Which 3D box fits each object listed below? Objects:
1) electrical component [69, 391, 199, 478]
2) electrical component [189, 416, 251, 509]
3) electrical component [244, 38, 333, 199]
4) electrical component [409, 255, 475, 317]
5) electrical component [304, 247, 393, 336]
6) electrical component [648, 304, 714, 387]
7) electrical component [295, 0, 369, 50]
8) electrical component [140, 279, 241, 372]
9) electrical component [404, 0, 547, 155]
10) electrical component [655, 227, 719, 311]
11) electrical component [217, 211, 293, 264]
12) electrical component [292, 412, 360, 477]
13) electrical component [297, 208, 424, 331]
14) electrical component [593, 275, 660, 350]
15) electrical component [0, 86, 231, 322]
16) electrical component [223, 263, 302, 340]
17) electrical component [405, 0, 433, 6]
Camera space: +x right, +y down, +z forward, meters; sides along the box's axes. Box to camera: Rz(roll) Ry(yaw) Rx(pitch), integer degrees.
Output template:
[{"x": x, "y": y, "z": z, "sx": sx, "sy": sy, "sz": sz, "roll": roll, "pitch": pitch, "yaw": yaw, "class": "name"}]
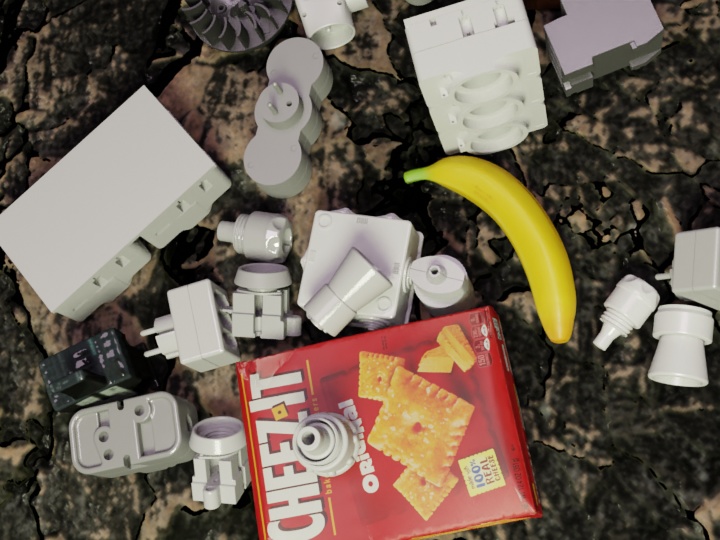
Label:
[{"x": -0.184, "y": 0.138, "z": 0.893, "sx": 0.095, "sy": 0.059, "sz": 0.053, "roll": -14, "pitch": 73, "yaw": 9, "class": "electrical component"}, {"x": -0.112, "y": 0.152, "z": 0.869, "sx": 0.048, "sy": 0.066, "sz": 0.055, "roll": 2, "pitch": 109, "yaw": 13, "class": "electrical component"}, {"x": -0.066, "y": -0.138, "z": 0.933, "sx": 0.052, "sy": 0.073, "sz": 0.138, "roll": 9, "pitch": 78, "yaw": 15, "class": "electrical component"}, {"x": 0.066, "y": 0.011, "z": 0.859, "sx": 0.043, "sy": 0.081, "sz": 0.043, "roll": -3, "pitch": 75, "yaw": 12, "class": "electrical component"}, {"x": -0.012, "y": 0.020, "z": 0.844, "sx": 0.065, "sy": 0.044, "sz": 0.044, "roll": -46, "pitch": 71, "yaw": 3, "class": "electrical component"}, {"x": 0.247, "y": 0.058, "z": 0.825, "sx": 0.045, "sy": 0.045, "sz": 0.055, "roll": 7, "pitch": 77, "yaw": 14, "class": "electrical component"}, {"x": -0.017, "y": -0.248, "z": 0.967, "sx": 0.079, "sy": 0.043, "sz": 0.077, "roll": -17, "pitch": 72, "yaw": 8, "class": "electrical component"}, {"x": -0.150, "y": 0.053, "z": 0.915, "sx": 0.077, "sy": 0.047, "sz": 0.065, "roll": -17, "pitch": 73, "yaw": 8, "class": "electrical component"}, {"x": 0.097, "y": -0.150, "z": 0.859, "sx": 0.089, "sy": 0.150, "sz": 0.061, "roll": -15, "pitch": 72, "yaw": 8, "class": "electrical component"}, {"x": 0.264, "y": 0.004, "z": 0.825, "sx": 0.076, "sy": 0.083, "sz": 0.047, "roll": -9, "pitch": 69, "yaw": 50, "class": "electrical component"}, {"x": -0.092, "y": -0.030, "z": 0.926, "sx": 0.062, "sy": 0.043, "sz": 0.043, "roll": 9, "pitch": 77, "yaw": 16, "class": "electrical component"}, {"x": -0.029, "y": 0.125, "z": 0.785, "sx": 0.048, "sy": 0.062, "sz": 0.048, "roll": -3, "pitch": 76, "yaw": 13, "class": "electrical component"}, {"x": 0.000, "y": 0.000, "z": 0.894, "sx": 0.100, "sy": 0.048, "sz": 0.099, "roll": 8, "pitch": 77, "yaw": 15, "class": "electrical component"}, {"x": 0.206, "y": 0.036, "z": 0.846, "sx": 0.035, "sy": 0.035, "sz": 0.061, "roll": 37, "pitch": 88, "yaw": 19, "class": "electrical component"}, {"x": -0.218, "y": -0.056, "z": 0.953, "sx": 0.186, "sy": 0.060, "sz": 0.105, "roll": -42, "pitch": 71, "yaw": -1, "class": "electrical component"}, {"x": -0.081, "y": 0.025, "z": 0.899, "sx": 0.066, "sy": 0.048, "sz": 0.055, "roll": 3, "pitch": 103, "yaw": 8, "class": "electrical component"}, {"x": 0.044, "y": -0.260, "z": 0.942, "sx": 0.040, "sy": 0.078, "sz": 0.040, "roll": -2, "pitch": 85, "yaw": 22, "class": "electrical component"}]
